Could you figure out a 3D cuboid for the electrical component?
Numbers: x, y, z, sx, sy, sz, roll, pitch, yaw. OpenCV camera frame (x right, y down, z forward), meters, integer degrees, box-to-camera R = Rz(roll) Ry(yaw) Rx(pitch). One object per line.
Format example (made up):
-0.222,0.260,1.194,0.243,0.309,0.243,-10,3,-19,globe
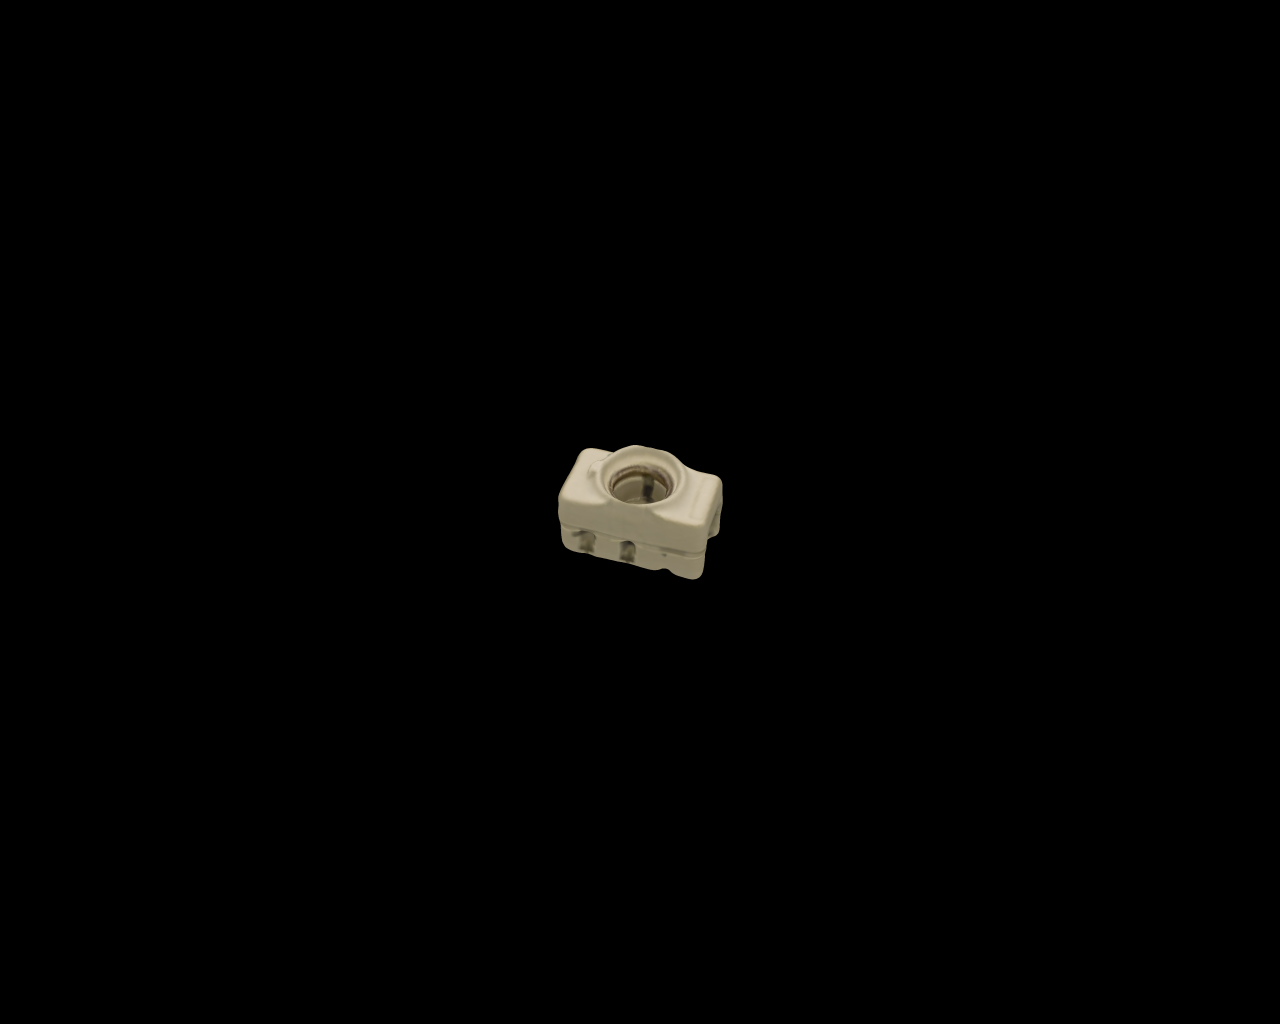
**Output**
0.001,-0.003,0.650,0.089,0.055,0.050,13,47,12,electrical component
